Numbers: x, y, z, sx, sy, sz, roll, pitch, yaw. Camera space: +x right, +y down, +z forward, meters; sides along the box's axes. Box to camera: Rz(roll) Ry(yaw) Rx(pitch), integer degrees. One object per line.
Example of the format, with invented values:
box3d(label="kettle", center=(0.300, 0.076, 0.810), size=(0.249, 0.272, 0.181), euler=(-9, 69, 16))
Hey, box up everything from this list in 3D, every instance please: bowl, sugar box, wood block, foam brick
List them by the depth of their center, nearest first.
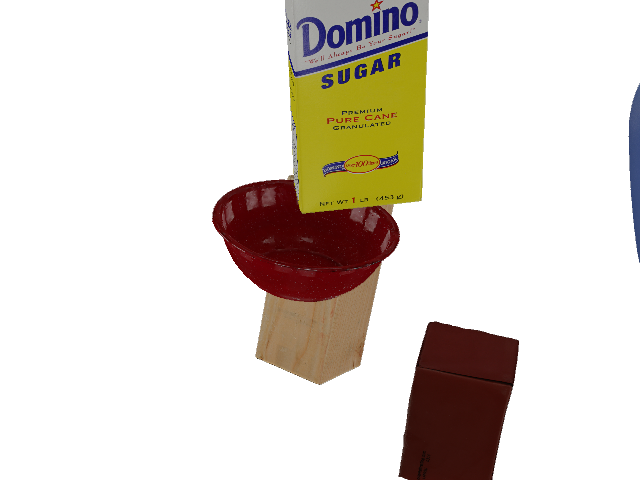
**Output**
box3d(label="foam brick", center=(0.077, 0.093, 0.593), size=(0.053, 0.078, 0.051), euler=(12, 28, 10))
box3d(label="sugar box", center=(0.025, -0.105, 0.739), size=(0.093, 0.176, 0.048), euler=(-7, 39, -5))
box3d(label="bowl", center=(-0.015, 0.006, 0.921), size=(0.162, 0.055, 0.162), euler=(6, 28, -3))
box3d(label="wood block", center=(0.004, 0.036, 1.154), size=(0.090, 0.206, 0.090), euler=(19, 18, 27))

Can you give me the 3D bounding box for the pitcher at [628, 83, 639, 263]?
box3d(label="pitcher", center=(0.253, -0.012, 0.603), size=(0.149, 0.243, 0.144), euler=(0, 22, 17))
